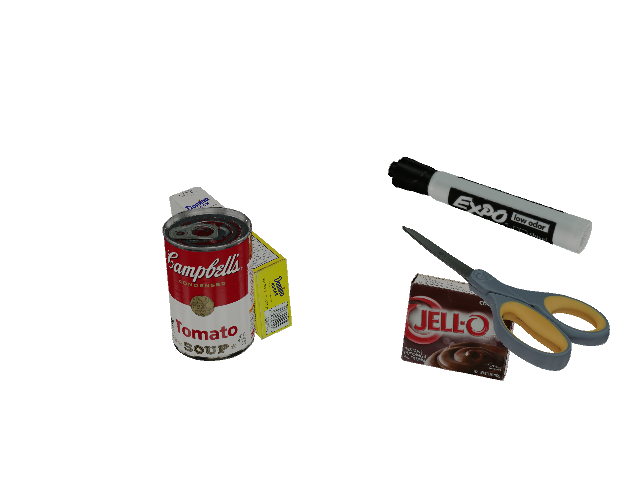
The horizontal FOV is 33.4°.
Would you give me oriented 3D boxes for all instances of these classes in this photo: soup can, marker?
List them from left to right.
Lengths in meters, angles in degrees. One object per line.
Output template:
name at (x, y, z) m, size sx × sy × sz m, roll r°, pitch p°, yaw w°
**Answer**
soup can at (-0.086, 0.034, 0.832) m, size 0.068 × 0.102 × 0.068 m, roll 0°, pitch 28°, yaw 0°
marker at (0.092, -0.022, 0.599) m, size 0.121 × 0.020 × 0.020 m, roll 22°, pitch 10°, yaw 26°

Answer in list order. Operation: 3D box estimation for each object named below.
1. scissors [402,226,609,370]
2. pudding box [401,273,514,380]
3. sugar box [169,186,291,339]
scissors at (0.146, 0.035, 0.826) m, size 0.096 × 0.016 × 0.202 m, roll -4°, pitch 31°, yaw -20°
pudding box at (0.146, 0.090, 1.123) m, size 0.113 × 0.090 × 0.039 m, roll 10°, pitch 21°, yaw 12°
sugar box at (-0.098, 0.021, 1.146) m, size 0.048 × 0.093 × 0.176 m, roll -23°, pitch 41°, yaw -25°
